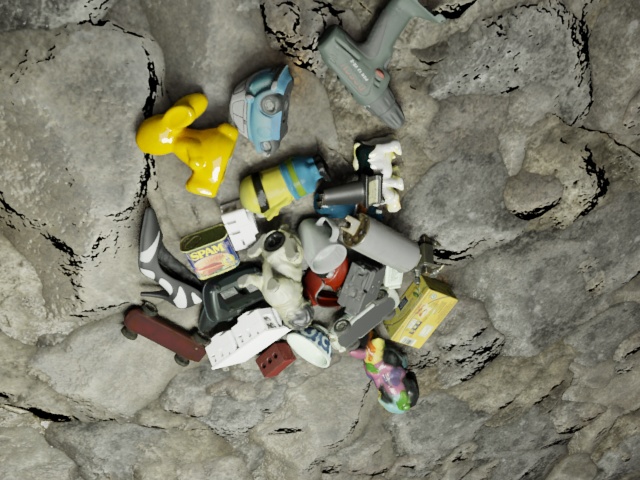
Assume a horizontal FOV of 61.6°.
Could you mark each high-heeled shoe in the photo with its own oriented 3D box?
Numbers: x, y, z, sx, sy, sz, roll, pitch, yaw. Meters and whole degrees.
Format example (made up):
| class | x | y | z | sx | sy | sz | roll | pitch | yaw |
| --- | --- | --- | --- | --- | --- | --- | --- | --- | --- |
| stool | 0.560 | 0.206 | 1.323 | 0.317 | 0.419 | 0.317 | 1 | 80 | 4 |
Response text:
| class | x | y | z | sx | sy | sz | roll | pitch | yaw |
| --- | --- | --- | --- | --- | --- | --- | --- | --- | --- |
| high-heeled shoe | -0.294 | 0.042 | 1.095 | 0.145 | 0.086 | 0.248 | 1 | 127 | -18 |

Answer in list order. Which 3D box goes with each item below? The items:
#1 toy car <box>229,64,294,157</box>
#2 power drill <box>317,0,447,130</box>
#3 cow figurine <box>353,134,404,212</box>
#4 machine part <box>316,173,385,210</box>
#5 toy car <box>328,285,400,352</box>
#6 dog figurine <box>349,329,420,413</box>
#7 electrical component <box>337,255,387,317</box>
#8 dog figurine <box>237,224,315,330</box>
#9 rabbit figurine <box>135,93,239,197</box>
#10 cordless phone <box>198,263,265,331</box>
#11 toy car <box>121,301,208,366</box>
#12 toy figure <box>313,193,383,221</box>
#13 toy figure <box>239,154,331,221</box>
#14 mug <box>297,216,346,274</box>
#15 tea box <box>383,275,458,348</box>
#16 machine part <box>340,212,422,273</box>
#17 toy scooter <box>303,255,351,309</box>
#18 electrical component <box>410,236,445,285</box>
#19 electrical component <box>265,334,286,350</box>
| class | x | y | z | sx | sy | sz | roll | pitch | yaw |
| --- | --- | --- | --- | --- | --- | --- | --- | --- | --- |
| toy car | -0.108 | -0.235 | 0.956 | 0.103 | 0.109 | 0.161 | 15 | 132 | 3 |
| power drill | 0.126 | -0.334 | 0.960 | 0.232 | 0.086 | 0.207 | 32 | 118 | -26 |
| cow figurine | 0.119 | -0.126 | 1.093 | 0.098 | 0.068 | 0.167 | -9 | 121 | -1 |
| machine part | 0.060 | -0.090 | 1.053 | 0.139 | 0.039 | 0.084 | -13 | 131 | -7 |
| toy car | 0.105 | 0.186 | 1.276 | 0.202 | 0.056 | 0.073 | -37 | 124 | -11 |
| dog figurine | 0.155 | 0.316 | 1.331 | 0.108 | 0.192 | 0.219 | -28 | 140 | 12 |
| electrical component | 0.096 | 0.102 | 1.200 | 0.058 | 0.115 | 0.134 | 27 | 114 | 22 |
| dog figurine | -0.061 | 0.081 | 1.117 | 0.172 | 0.121 | 0.190 | -60 | 141 | -16 |
| rabbit figurine | -0.240 | -0.172 | 0.949 | 0.173 | 0.122 | 0.162 | 19 | 125 | -3 |
| cordless phone | -0.196 | 0.143 | 1.190 | 0.146 | 0.089 | 0.184 | -22 | 158 | -36 |
| toy car | -0.344 | 0.211 | 1.206 | 0.202 | 0.053 | 0.089 | 34 | 98 | -26 |
| toy figure | 0.063 | -0.069 | 1.123 | 0.154 | 0.064 | 0.057 | 10 | 82 | -25 |
| toy figure | -0.072 | -0.113 | 1.049 | 0.180 | 0.082 | 0.089 | -27 | 113 | 10 |
| mug | -0.002 | -0.003 | 1.111 | 0.081 | 0.107 | 0.109 | -10 | 136 | -30 |
| tea box | 0.245 | 0.176 | 1.321 | 0.098 | 0.068 | 0.169 | 23 | 113 | -26 |
| machine part | 0.131 | 0.008 | 1.130 | 0.243 | 0.079 | 0.079 | 26 | 113 | -38 |
| toy scooter | 0.019 | 0.102 | 1.213 | 0.135 | 0.075 | 0.184 | 24 | 110 | -38 |
| electrical component | 0.242 | 0.044 | 1.223 | 0.045 | 0.102 | 0.078 | 13 | 144 | -20 |
| electrical component | -0.131 | 0.236 | 1.294 | 0.094 | 0.021 | 0.063 | -35 | 124 | 9 |
